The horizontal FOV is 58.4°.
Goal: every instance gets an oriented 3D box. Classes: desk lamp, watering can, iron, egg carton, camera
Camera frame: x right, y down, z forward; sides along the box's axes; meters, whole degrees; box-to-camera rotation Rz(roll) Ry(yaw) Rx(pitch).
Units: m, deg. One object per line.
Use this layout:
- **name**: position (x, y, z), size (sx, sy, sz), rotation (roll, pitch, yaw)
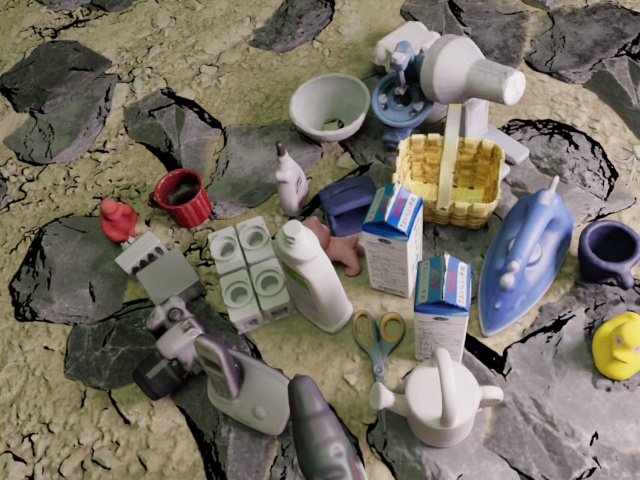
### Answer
- **desk lamp**: position (0.285, -0.246, 1.035), size (0.118, 0.214, 0.202), rotation (-41, 61, -15)
- **watering can**: position (0.159, 0.217, 0.785), size (0.173, 0.194, 0.100), rotation (-24, 58, -5)
- **iron**: position (0.321, 0.023, 0.908), size (0.118, 0.142, 0.259), rotation (23, 65, 22)
- **egg carton**: position (0.187, -0.406, 1.234), size (0.150, 0.069, 0.107), rotation (-37, 60, -13)
- **camera**: position (-0.245, 0.180, 0.931), size (0.137, 0.101, 0.142), rotation (-40, 61, -15)

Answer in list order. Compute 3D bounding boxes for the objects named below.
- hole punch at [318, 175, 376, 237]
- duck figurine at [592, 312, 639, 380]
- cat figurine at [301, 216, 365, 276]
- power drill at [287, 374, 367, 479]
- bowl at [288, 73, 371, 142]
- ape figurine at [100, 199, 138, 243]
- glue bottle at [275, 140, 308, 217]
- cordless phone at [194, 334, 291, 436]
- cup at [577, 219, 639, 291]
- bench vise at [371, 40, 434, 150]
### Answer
- **hole punch**: position (0.052, -0.073, 1.041), size (0.108, 0.091, 0.101), rotation (-19, 58, -2)
- **duck figurine**: position (0.451, 0.146, 0.844), size (0.077, 0.086, 0.105), rotation (24, 66, 22)
- **cat figurine**: position (0.009, 0.004, 0.986), size (0.127, 0.118, 0.067), rotation (4, 60, 12)
- **power drill**: position (0.019, 0.307, 0.745), size (0.075, 0.209, 0.229), rotation (-21, 58, -4)
- **bowl**: position (0.023, -0.257, 1.168), size (0.167, 0.075, 0.167), rotation (-4, 58, 7)
- **ape figurine**: position (-0.392, -0.043, 1.096), size (0.076, 0.092, 0.078), rotation (34, 70, 26)
- **glue bottle**: position (-0.058, -0.119, 1.039), size (0.037, 0.173, 0.078), rotation (6, 60, 13)
- **cordless phone**: position (-0.112, 0.207, 0.842), size (0.147, 0.185, 0.094), rotation (18, 63, 19)
- **cup**: position (0.453, 0.039, 0.903), size (0.091, 0.095, 0.117), rotation (-13, 58, 2)
- **bench vise**: position (0.157, -0.310, 1.091), size (0.121, 0.220, 0.207), rotation (1, 59, 10)
